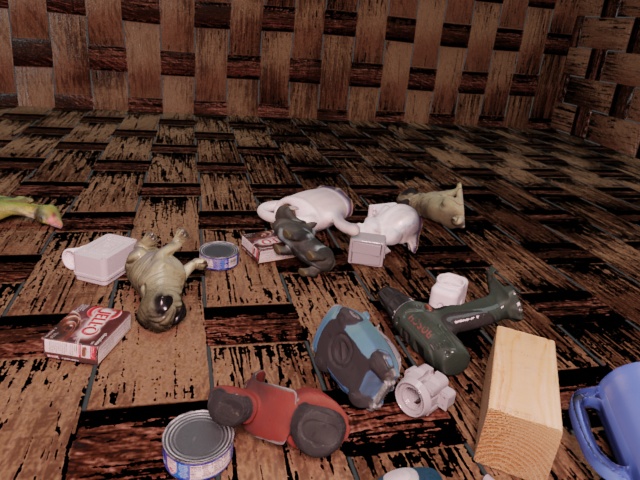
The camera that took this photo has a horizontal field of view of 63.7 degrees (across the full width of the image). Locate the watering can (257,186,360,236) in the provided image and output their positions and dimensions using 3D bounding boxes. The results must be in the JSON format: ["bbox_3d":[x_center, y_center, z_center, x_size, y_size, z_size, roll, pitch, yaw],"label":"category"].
[{"bbox_3d":[0.004,-0.065,1.299,0.349,0.102,0.227,12,22,37],"label":"watering can"}]

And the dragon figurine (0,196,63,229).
[{"bbox_3d":[-0.814,-0.078,1.219,0.410,0.122,0.244,10,6,6],"label":"dragon figurine"}]

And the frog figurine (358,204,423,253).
[{"bbox_3d":[0.165,-0.036,1.272,0.159,0.120,0.141,13,40,-10],"label":"frog figurine"}]
